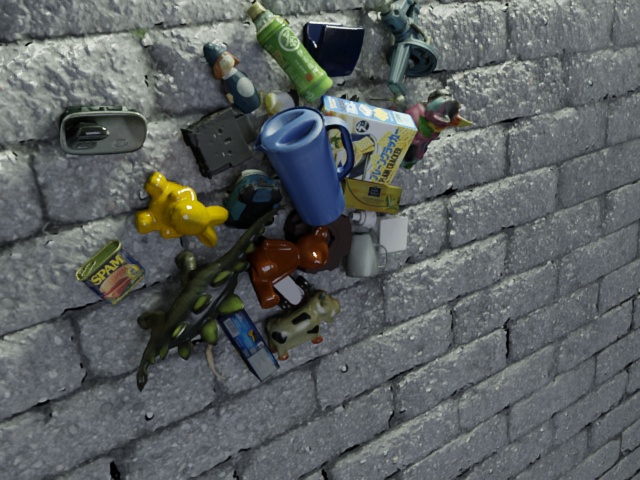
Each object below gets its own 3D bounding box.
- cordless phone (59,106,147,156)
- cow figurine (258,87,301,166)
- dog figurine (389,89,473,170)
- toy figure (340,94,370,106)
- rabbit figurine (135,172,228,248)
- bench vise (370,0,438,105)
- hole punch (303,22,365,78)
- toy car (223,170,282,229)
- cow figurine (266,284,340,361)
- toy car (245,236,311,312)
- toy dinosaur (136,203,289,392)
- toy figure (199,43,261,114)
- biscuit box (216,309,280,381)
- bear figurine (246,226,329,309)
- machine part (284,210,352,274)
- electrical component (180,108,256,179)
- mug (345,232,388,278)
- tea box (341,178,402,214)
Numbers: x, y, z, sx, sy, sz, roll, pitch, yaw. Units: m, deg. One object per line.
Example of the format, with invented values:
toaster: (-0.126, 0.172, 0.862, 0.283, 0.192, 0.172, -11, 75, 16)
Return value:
cordless phone: (-0.361, -0.189, 0.918, 0.146, 0.184, 0.088, -8, 103, -30)
cow figurine: (-0.078, -0.239, 1.158, 0.098, 0.068, 0.167, -20, 114, -33)
dog figurine: (0.252, -0.256, 1.270, 0.108, 0.219, 0.191, -3, 104, -28)
toy figure: (0.103, -0.260, 1.258, 0.089, 0.082, 0.180, -45, 132, 9)
rabbit figurine: (-0.261, -0.042, 1.029, 0.162, 0.173, 0.122, 28, 83, -30)
bench vise: (0.192, -0.429, 1.232, 0.223, 0.129, 0.240, 39, 61, -52)
hole punch: (0.030, -0.412, 1.167, 0.142, 0.092, 0.115, -12, 113, -33)
toy car: (-0.145, -0.093, 1.125, 0.109, 0.161, 0.103, -2, 60, -24)
cow figurine: (-0.039, 0.190, 1.289, 0.195, 0.086, 0.127, -23, 116, -21)
toy car: (-0.107, 0.075, 1.225, 0.089, 0.053, 0.202, -47, 110, -11)
toy dinosaur: (-0.227, 0.105, 1.075, 0.105, 0.199, 0.471, 36, 84, -37)
toy figure: (-0.177, -0.327, 1.077, 0.154, 0.058, 0.064, 55, 34, -29)
biscuit box: (-0.168, 0.227, 1.226, 0.059, 0.063, 0.202, -36, 119, -19)
bear figurine: (-0.055, 0.051, 1.153, 0.196, 0.132, 0.120, -10, 125, -19)
machine part: (-0.003, -0.004, 1.273, 0.179, 0.056, 0.179, -10, 109, -31)
electrical component: (-0.200, -0.203, 1.094, 0.134, 0.058, 0.114, -35, 121, -20)
mug: (0.113, 0.033, 1.333, 0.110, 0.081, 0.107, -5, 100, 7)
tea box: (0.100, -0.109, 1.285, 0.169, 0.098, 0.068, 6, 100, -32)
